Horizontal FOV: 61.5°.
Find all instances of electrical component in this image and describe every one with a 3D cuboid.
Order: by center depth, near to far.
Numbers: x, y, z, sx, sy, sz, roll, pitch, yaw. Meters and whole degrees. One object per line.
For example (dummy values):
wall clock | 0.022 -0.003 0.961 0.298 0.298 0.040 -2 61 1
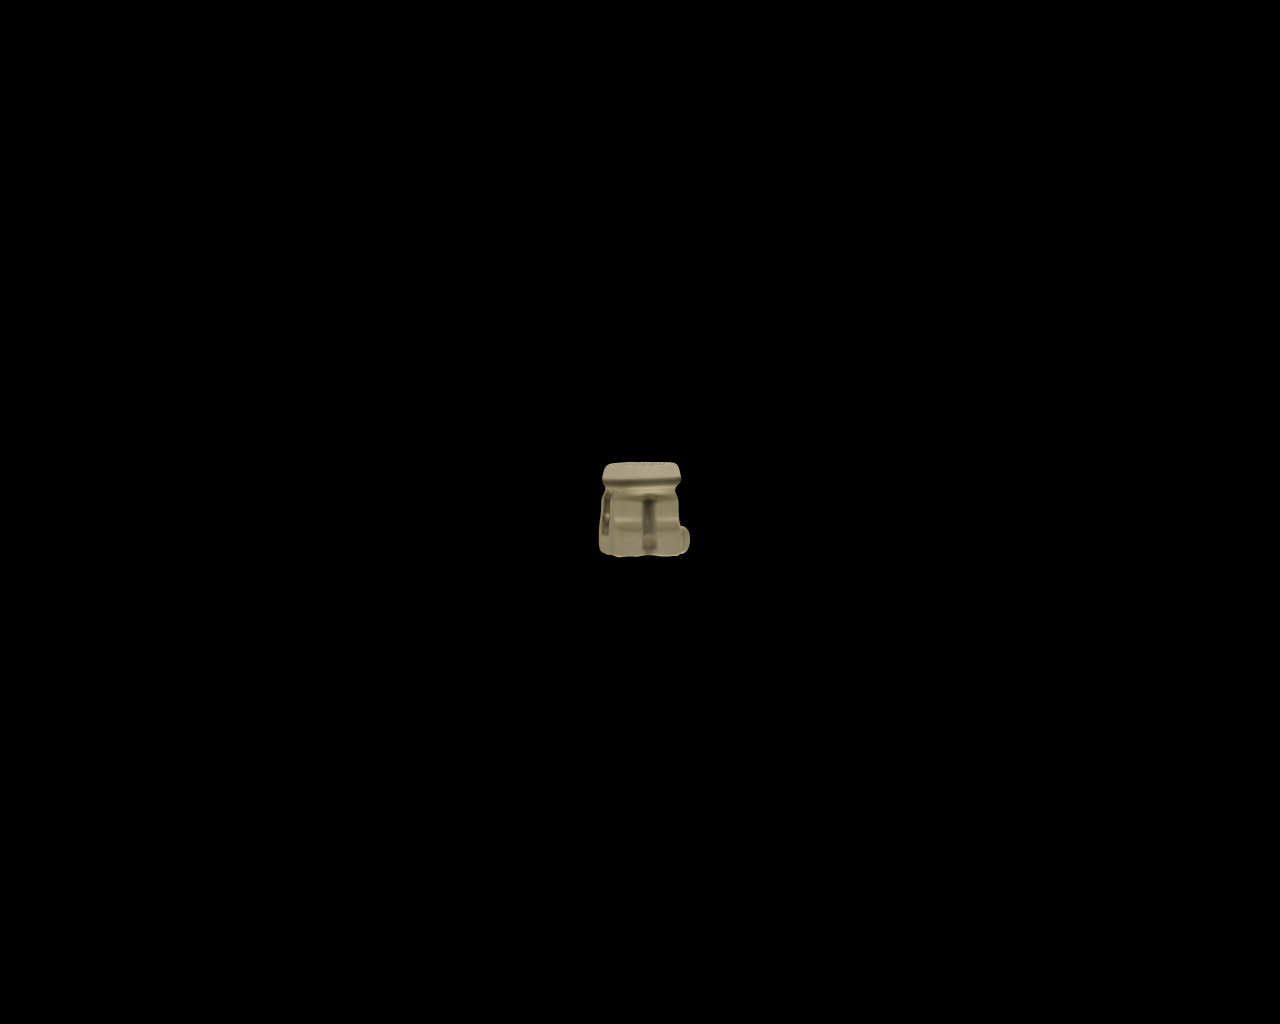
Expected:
electrical component | 0.001 -0.003 0.650 0.066 0.055 0.048 -1 4 -20
